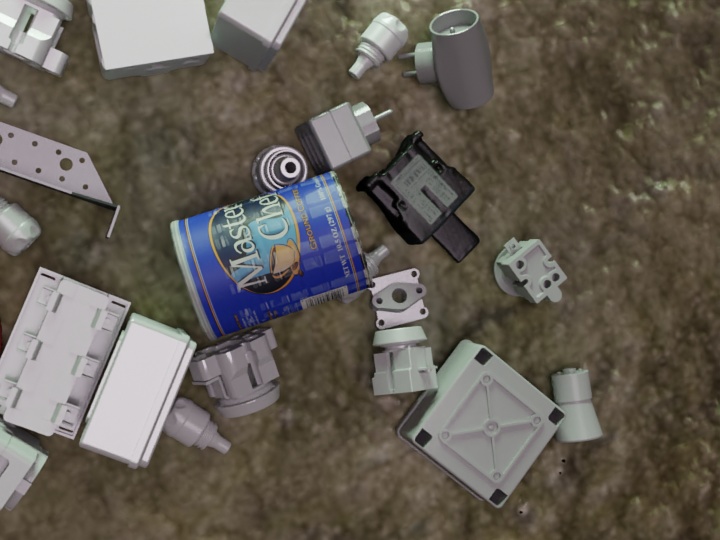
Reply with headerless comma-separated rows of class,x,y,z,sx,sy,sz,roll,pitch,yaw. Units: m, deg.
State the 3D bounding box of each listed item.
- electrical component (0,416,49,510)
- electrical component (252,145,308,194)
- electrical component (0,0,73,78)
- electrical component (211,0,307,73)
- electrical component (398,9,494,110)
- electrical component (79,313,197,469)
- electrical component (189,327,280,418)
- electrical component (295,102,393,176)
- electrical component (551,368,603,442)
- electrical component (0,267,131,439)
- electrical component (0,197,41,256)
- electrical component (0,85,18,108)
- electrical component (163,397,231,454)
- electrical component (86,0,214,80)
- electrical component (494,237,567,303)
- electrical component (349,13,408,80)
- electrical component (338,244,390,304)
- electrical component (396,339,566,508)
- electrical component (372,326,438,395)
electrical component,-0.285,0.152,0.848,0.056,0.089,0.050,35,83,-12
electrical component,-0.065,-0.085,0.915,0.048,0.062,0.048,0,91,-14
electrical component,-0.267,-0.198,0.865,0.078,0.058,0.057,24,88,-13
electrical component,-0.073,-0.229,0.887,0.056,0.109,0.108,30,84,-10
electrical component,0.073,-0.184,0.951,0.079,0.043,0.077,-2,132,20
electrical component,-0.179,0.094,0.865,0.056,0.109,0.108,23,85,-11
electrical component,-0.101,0.089,0.909,0.078,0.058,0.057,-25,102,-37
electrical component,-0.008,-0.120,0.927,0.077,0.066,0.047,-27,97,-12
electrical component,0.198,0.124,0.996,0.044,0.044,0.065,-7,88,-14
electrical component,-0.245,0.069,0.870,0.079,0.063,0.121,23,85,-15
electrical component,-0.291,-0.043,0.873,0.061,0.035,0.035,46,80,-8
electrical component,-0.307,-0.150,0.867,0.061,0.035,0.035,26,84,-16
electrical component,-0.138,0.136,0.914,0.061,0.035,0.035,35,83,-14
electrical component,-0.181,-0.240,0.883,0.089,0.062,0.150,-12,94,-14
electrical component,0.150,0.000,0.974,0.048,0.055,0.066,-39,100,-10
electrical component,0.013,-0.194,0.947,0.035,0.035,0.061,40,84,-12
electrical component,0.000,0.000,0.947,0.061,0.035,0.035,-39,100,-13
electrical component,0.108,0.137,0.965,0.109,0.056,0.108,39,82,-12
electrical component,0.037,0.079,0.948,0.048,0.066,0.055,-1,82,-49
